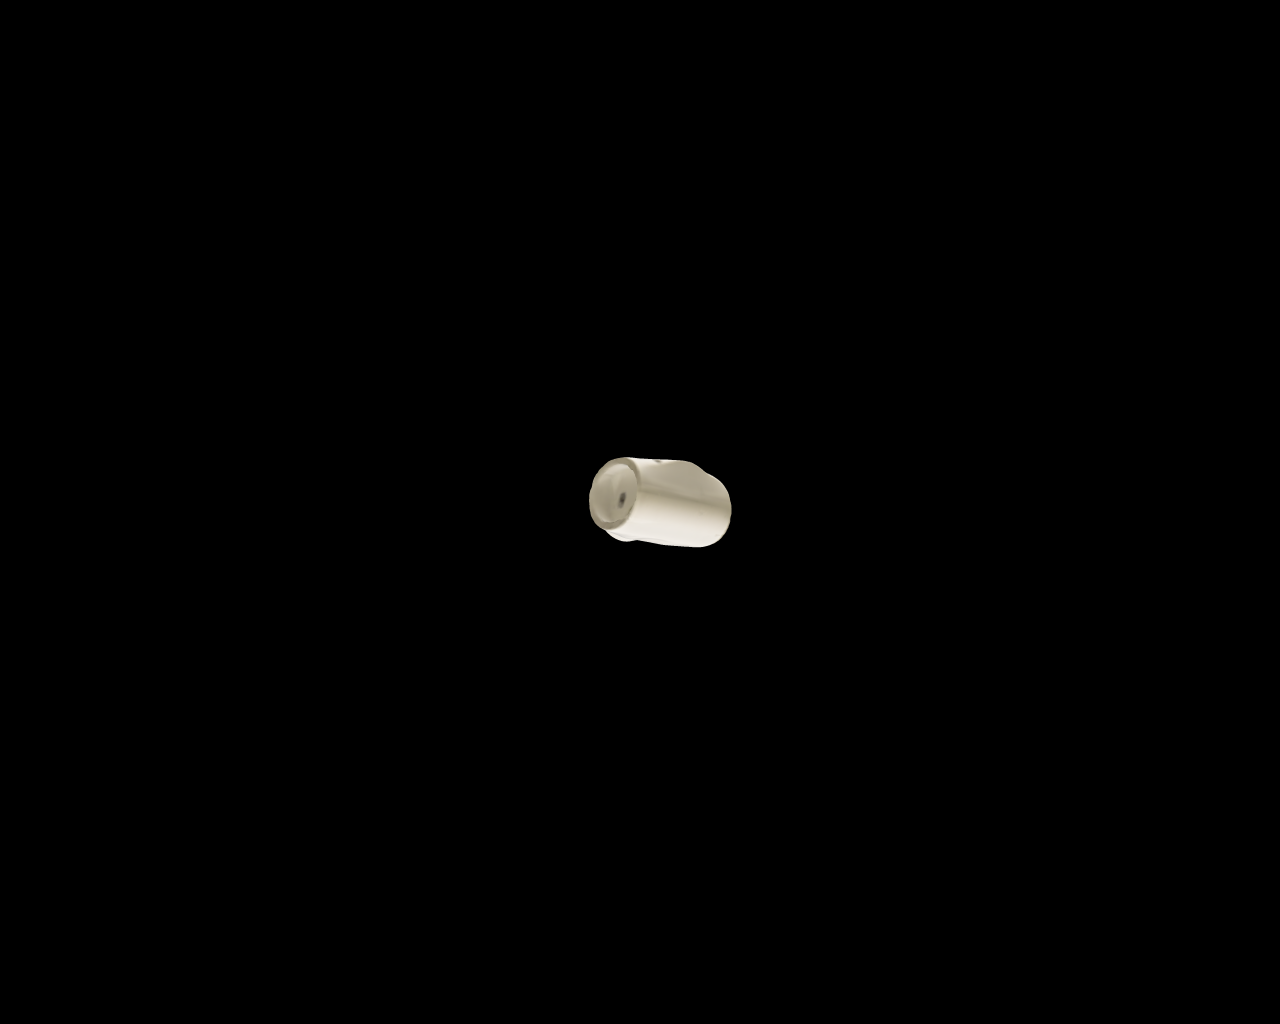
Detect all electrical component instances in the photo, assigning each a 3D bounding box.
[{"bbox_3d":[0.001,-0.003,0.650,0.077,0.043,0.079,11,-16,-42],"label":"electrical component"}]
